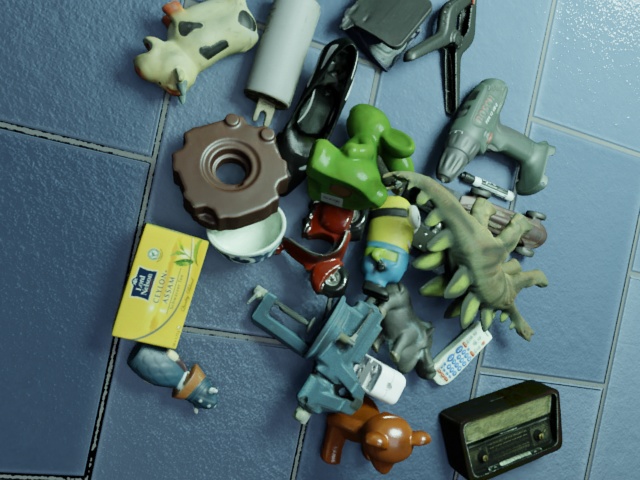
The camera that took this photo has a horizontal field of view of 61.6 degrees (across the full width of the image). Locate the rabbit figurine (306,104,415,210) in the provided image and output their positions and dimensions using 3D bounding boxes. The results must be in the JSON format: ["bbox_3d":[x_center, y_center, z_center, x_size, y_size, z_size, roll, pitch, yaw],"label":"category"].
[{"bbox_3d":[0.069,-0.141,0.835,0.159,0.121,0.170,15,68,15],"label":"rabbit figurine"}]

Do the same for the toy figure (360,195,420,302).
[{"bbox_3d":[0.112,0.009,0.902,0.089,0.082,0.180,26,71,-12],"label":"toy figure"}]

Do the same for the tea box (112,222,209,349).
[{"bbox_3d":[-0.240,0.067,0.807,0.098,0.068,0.169,16,89,-20],"label":"tea box"}]

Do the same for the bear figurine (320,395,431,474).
[{"bbox_3d":[0.087,0.329,0.872,0.120,0.196,0.131,2,94,-23],"label":"bear figurine"}]

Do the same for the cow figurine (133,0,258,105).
[{"bbox_3d":[-0.183,-0.287,0.798,0.195,0.085,0.127,-29,96,-16],"label":"cow figurine"}]

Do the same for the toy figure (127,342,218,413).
[{"bbox_3d":[-0.221,0.209,0.830,0.154,0.064,0.058,39,43,-22],"label":"toy figure"}]

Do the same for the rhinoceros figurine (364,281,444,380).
[{"bbox_3d":[0.149,0.165,0.953,0.112,0.073,0.190,-30,101,-26],"label":"rhinoceros figurine"}]

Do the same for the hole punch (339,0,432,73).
[{"bbox_3d":[0.110,-0.362,0.901,0.116,0.092,0.142,38,83,8],"label":"hole punch"}]

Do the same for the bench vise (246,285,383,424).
[{"bbox_3d":[-0.020,0.167,0.871,0.241,0.129,0.223,34,92,2],"label":"bench vise"}]

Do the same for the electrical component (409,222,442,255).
[{"bbox_3d":[0.186,0.000,0.975,0.063,0.021,0.094,30,84,-18],"label":"electrical component"}]

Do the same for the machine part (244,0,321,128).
[{"bbox_3d":[-0.059,-0.296,0.841,0.079,0.079,0.243,18,89,-19],"label":"machine part"}]

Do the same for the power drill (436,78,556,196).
[{"bbox_3d":[0.317,-0.159,0.971,0.207,0.086,0.232,27,72,-15],"label":"power drill"}]

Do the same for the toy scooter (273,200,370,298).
[{"bbox_3d":[-0.002,-0.003,0.876,0.135,0.075,0.184,17,65,7],"label":"toy scooter"}]

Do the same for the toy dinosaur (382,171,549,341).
[{"bbox_3d":[0.255,0.030,0.892,0.198,0.105,0.470,-45,118,-15],"label":"toy dinosaur"}]

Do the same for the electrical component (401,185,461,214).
[{"bbox_3d":[0.212,-0.067,0.952,0.119,0.075,0.047,23,87,-15],"label":"electrical component"}]

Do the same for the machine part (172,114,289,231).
[{"bbox_3d":[-0.134,-0.102,0.808,0.179,0.056,0.179,3,71,-9],"label":"machine part"}]

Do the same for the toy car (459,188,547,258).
[{"bbox_3d":[0.346,-0.032,1.012,0.202,0.053,0.089,20,94,-21],"label":"toy car"}]

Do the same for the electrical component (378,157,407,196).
[{"bbox_3d":[0.111,-0.116,0.910,0.078,0.045,0.102,-41,72,-20],"label":"electrical component"}]

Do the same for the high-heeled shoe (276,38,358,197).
[{"bbox_3d":[-0.003,-0.185,0.832,0.086,0.145,0.248,17,86,-19],"label":"high-heeled shoe"}]

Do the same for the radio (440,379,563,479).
[{"bbox_3d":[0.351,0.364,1.030,0.230,0.073,0.131,-11,97,-17],"label":"radio"}]
